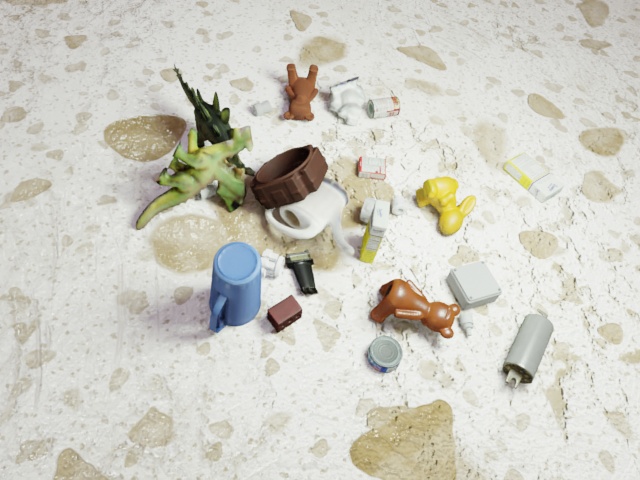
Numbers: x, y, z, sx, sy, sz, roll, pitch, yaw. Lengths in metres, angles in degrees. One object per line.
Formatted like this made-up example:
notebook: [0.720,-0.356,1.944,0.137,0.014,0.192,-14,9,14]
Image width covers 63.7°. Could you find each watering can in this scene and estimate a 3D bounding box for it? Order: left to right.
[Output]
watering can: [0.004,-0.074,1.460,0.350,0.101,0.228,23,54,34]

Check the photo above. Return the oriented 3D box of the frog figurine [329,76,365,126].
frog figurine: [0.102,-0.477,1.817,0.138,0.122,0.159,-21,94,-29]

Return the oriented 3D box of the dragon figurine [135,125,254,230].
dragon figurine: [-0.325,-0.161,1.468,0.241,0.408,0.123,29,8,-17]
